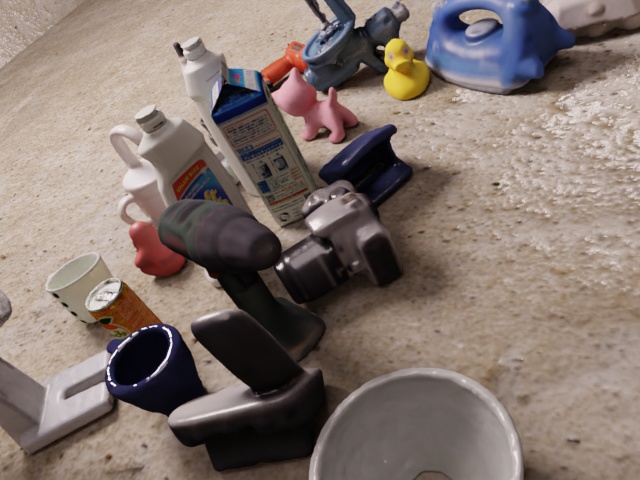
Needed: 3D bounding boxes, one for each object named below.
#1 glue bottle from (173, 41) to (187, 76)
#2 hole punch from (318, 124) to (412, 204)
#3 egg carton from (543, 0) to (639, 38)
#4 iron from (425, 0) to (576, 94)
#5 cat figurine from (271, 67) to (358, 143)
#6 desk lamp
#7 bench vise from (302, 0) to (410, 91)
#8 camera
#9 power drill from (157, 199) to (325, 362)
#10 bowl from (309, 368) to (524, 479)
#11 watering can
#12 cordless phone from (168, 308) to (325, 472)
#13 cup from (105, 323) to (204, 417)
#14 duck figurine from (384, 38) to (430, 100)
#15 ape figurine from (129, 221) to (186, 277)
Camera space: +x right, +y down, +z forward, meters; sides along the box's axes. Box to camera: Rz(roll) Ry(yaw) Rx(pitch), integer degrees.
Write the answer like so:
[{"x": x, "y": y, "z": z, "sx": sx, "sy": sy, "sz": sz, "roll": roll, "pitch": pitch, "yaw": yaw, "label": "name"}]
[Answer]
[{"x": -0.239, "y": -0.311, "z": 1.130, "sx": 0.037, "sy": 0.174, "sz": 0.077, "roll": -45, "pitch": 41, "yaw": -19, "label": "glue bottle"}, {"x": 0.053, "y": -0.108, "z": 0.788, "sx": 0.109, "sy": 0.091, "sz": 0.100, "roll": -41, "pitch": 40, "yaw": -15, "label": "hole punch"}, {"x": 0.412, "y": -0.352, "z": 0.859, "sx": 0.150, "sy": 0.070, "sz": 0.107, "roll": -5, "pitch": 44, "yaw": 27, "label": "egg carton"}, {"x": 0.240, "y": -0.319, "z": 0.869, "sx": 0.119, "sy": 0.142, "sz": 0.257, "roll": -44, "pitch": 40, "yaw": -18, "label": "iron"}, {"x": -0.016, "y": -0.226, "z": 0.941, "sx": 0.127, "sy": 0.118, "sz": 0.067, "roll": 10, "pitch": 52, "yaw": 39, "label": "cat figurine"}, {"x": -0.387, "y": 0.152, "z": 0.668, "sx": 0.203, "sy": 0.214, "sz": 0.117, "roll": -28, "pitch": 38, "yaw": 1, "label": "desk lamp"}, {"x": 0.041, "y": -0.391, "z": 1.009, "sx": 0.207, "sy": 0.220, "sz": 0.121, "roll": -28, "pitch": 38, "yaw": 1, "label": "bench vise"}, {"x": 0.006, "y": 0.002, "z": 0.685, "sx": 0.137, "sy": 0.101, "sz": 0.142, "roll": -31, "pitch": 38, "yaw": -3, "label": "camera"}, {"x": -0.078, "y": 0.040, "z": 0.608, "sx": 0.228, "sy": 0.209, "sz": 0.076, "roll": 22, "pitch": 60, "yaw": 45, "label": "power drill"}, {"x": 0.080, "y": 0.189, "z": 0.451, "sx": 0.167, "sy": 0.075, "sz": 0.167, "roll": -17, "pitch": 40, "yaw": 15, "label": "bowl"}, {"x": -0.248, "y": -0.103, "z": 0.884, "sx": 0.100, "sy": 0.195, "sz": 0.173, "roll": -6, "pitch": 43, "yaw": 26, "label": "watering can"}, {"x": -0.087, "y": 0.128, "z": 0.532, "sx": 0.147, "sy": 0.185, "sz": 0.094, "roll": -19, "pitch": 39, "yaw": 12, "label": "cordless phone"}, {"x": -0.182, "y": 0.152, "z": 0.638, "sx": 0.117, "sy": 0.095, "sz": 0.092, "roll": 9, "pitch": 52, "yaw": 38, "label": "cup"}, {"x": 0.135, "y": -0.294, "z": 0.950, "sx": 0.077, "sy": 0.086, "sz": 0.104, "roll": -18, "pitch": 39, "yaw": 13, "label": "duck figurine"}, {"x": -0.244, "y": 0.007, "z": 0.841, "sx": 0.078, "sy": 0.092, "sz": 0.075, "roll": -41, "pitch": 40, "yaw": -15, "label": "ape figurine"}]
